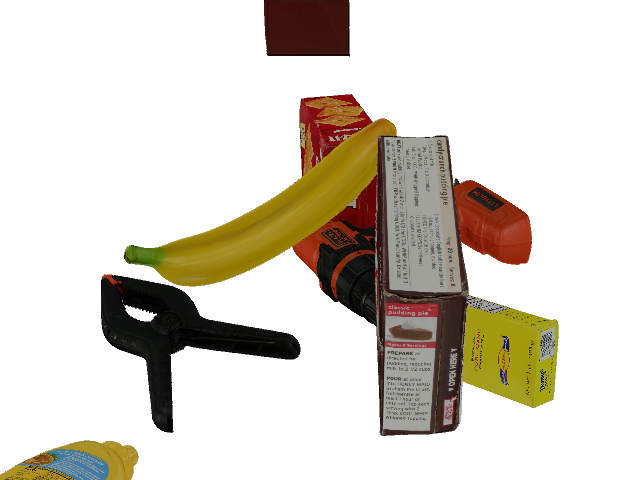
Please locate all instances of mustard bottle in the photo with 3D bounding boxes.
[{"bbox_3d":[-0.212,0.205,0.853,0.096,0.058,0.191,7,15,29],"label":"mustard bottle"}]

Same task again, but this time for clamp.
[{"bbox_3d":[-0.133,0.088,1.017,0.164,0.036,0.210,-21,41,-33],"label":"clamp"}]

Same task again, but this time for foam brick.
[{"bbox_3d":[-0.013,-0.198,0.990,0.078,0.051,0.053,-1,15,-4],"label":"foam brick"}]

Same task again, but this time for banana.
[{"bbox_3d":[-0.032,-0.016,0.722,0.198,0.037,0.069,-29,-20,0],"label":"banana"}]

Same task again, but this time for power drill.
[{"bbox_3d":[0.088,0.010,0.935,0.187,0.057,0.185,-15,30,-22],"label":"power drill"}]

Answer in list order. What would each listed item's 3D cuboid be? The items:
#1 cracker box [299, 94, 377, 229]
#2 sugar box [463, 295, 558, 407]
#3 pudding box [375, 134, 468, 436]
[{"bbox_3d":[0.024,-0.057,1.172,0.072,0.164,0.214,-5,21,-5],"label":"cracker box"},{"bbox_3d":[0.181,0.116,1.198,0.177,0.093,0.048,14,19,43],"label":"sugar box"},{"bbox_3d":[0.044,0.019,0.490,0.039,0.090,0.113,-2,41,1],"label":"pudding box"}]
